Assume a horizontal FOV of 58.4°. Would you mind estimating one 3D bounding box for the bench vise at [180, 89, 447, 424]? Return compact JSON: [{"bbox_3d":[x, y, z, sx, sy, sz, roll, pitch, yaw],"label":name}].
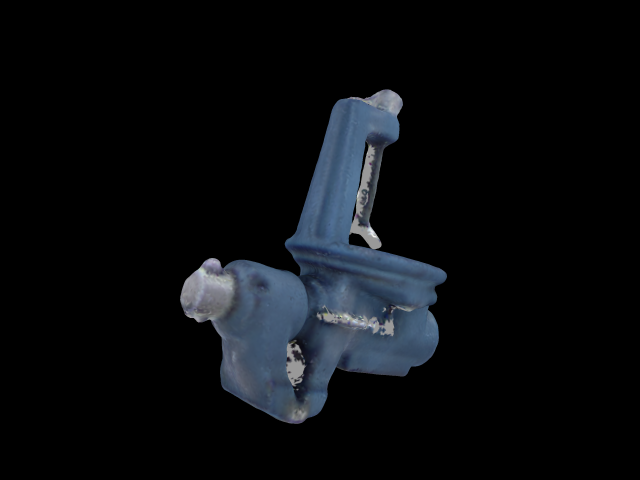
[{"bbox_3d":[0.014,0.002,0.394,0.121,0.220,0.208,4,7,32],"label":"bench vise"}]
